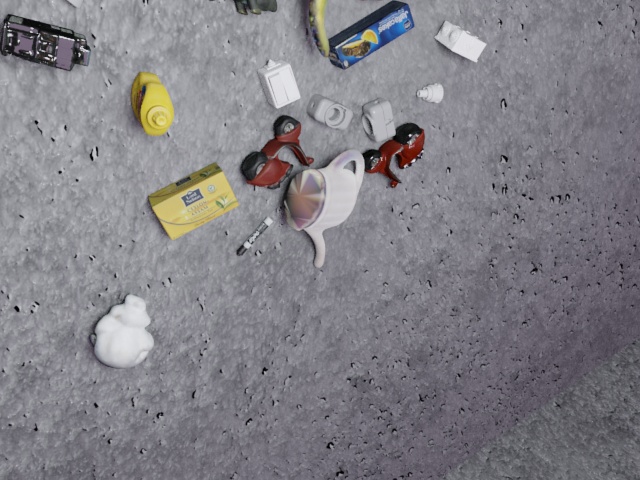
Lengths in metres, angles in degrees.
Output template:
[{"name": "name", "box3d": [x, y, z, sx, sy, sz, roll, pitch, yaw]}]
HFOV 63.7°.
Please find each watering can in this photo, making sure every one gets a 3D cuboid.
[{"name": "watering can", "box3d": [0.004, -0.064, 1.269, 0.225, 0.105, 0.342, -6, 125, -51]}]

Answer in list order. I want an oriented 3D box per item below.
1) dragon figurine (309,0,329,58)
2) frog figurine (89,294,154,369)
[{"name": "dragon figurine", "box3d": [0.010, -0.586, 0.980, 0.247, 0.123, 0.401, -52, 143, -28]}, {"name": "frog figurine", "box3d": [-0.442, 0.213, 1.185, 0.136, 0.125, 0.158, 36, 109, -18]}]
